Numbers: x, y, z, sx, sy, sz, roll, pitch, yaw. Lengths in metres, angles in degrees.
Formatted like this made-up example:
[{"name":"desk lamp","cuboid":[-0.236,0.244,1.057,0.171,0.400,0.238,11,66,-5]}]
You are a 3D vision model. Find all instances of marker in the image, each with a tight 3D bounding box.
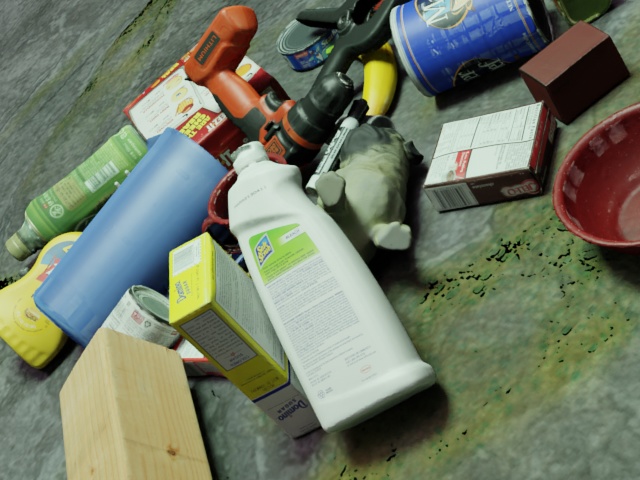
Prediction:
[{"name":"marker","cuboid":[0.020,-0.096,1.089,0.020,0.020,0.121,3,57,44]}]

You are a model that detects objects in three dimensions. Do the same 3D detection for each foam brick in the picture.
[{"name":"foam brick","cuboid":[0.239,-0.159,1.006,0.078,0.053,0.051,-38,35,1]}]

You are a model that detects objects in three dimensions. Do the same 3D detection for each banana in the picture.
[{"name":"banana","cuboid":[0.058,-0.198,1.231,0.070,0.037,0.198,-52,29,20]}]

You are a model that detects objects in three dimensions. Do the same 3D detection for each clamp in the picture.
[{"name":"clamp","cuboid":[0.035,-0.249,1.222,0.210,0.036,0.164,-39,45,39]}]

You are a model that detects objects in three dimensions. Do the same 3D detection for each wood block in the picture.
[{"name":"wood block","cuboid":[-0.164,0.181,0.939,0.090,0.090,0.206,-56,30,19]}]

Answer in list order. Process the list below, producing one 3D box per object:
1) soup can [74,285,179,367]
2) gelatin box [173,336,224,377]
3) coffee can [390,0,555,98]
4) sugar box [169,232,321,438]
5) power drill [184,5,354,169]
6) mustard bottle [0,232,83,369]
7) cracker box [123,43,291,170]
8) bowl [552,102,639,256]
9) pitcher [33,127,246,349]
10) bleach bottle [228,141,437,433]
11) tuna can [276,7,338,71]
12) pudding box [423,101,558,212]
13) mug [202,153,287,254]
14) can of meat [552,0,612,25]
[{"name":"soup can","cuboid":[-0.189,0.104,1.063,0.102,0.068,0.069,-54,34,10]},{"name":"gelatin box","cuboid":[-0.097,0.097,1.046,0.089,0.030,0.073,-5,46,39]},{"name":"coffee can","cuboid":[0.158,-0.221,1.105,0.140,0.102,0.102,-21,39,24]},{"name":"sugar box","cuboid":[-0.059,0.083,0.899,0.048,0.176,0.093,-27,36,15]},{"name":"power drill","cuboid":[-0.059,-0.163,1.158,0.185,0.057,0.188,-47,66,34]},{"name":"mustard bottle","cuboid":[-0.286,0.049,1.216,0.191,0.096,0.058,-46,-2,-12]},{"name":"cracker box","cuboid":[-0.141,-0.160,1.334,0.164,0.072,0.214,-42,36,-2]},{"name":"bowl","cuboid":[0.270,-0.041,0.845,0.162,0.055,0.162,-24,38,20]},{"name":"pitcher","cuboid":[-0.183,0.013,1.147,0.242,0.145,0.149,-50,24,-9]},{"name":"bleach bottle","cuboid":[-0.004,0.027,0.888,0.103,0.068,0.251,-30,75,16]},{"name":"tuna can","cuboid":[-0.011,-0.254,1.353,0.086,0.033,0.086,-24,38,20]},{"name":"pudding box","cuboid":[0.160,-0.078,1.001,0.114,0.039,0.090,-8,45,34]},{"name":"mug","cuboid":[-0.062,-0.021,1.068,0.117,0.081,0.093,-27,37,15]},{"name":"can of meat","cuboid":[0.250,-0.279,1.088,0.057,0.102,0.084,-30,38,12]}]
